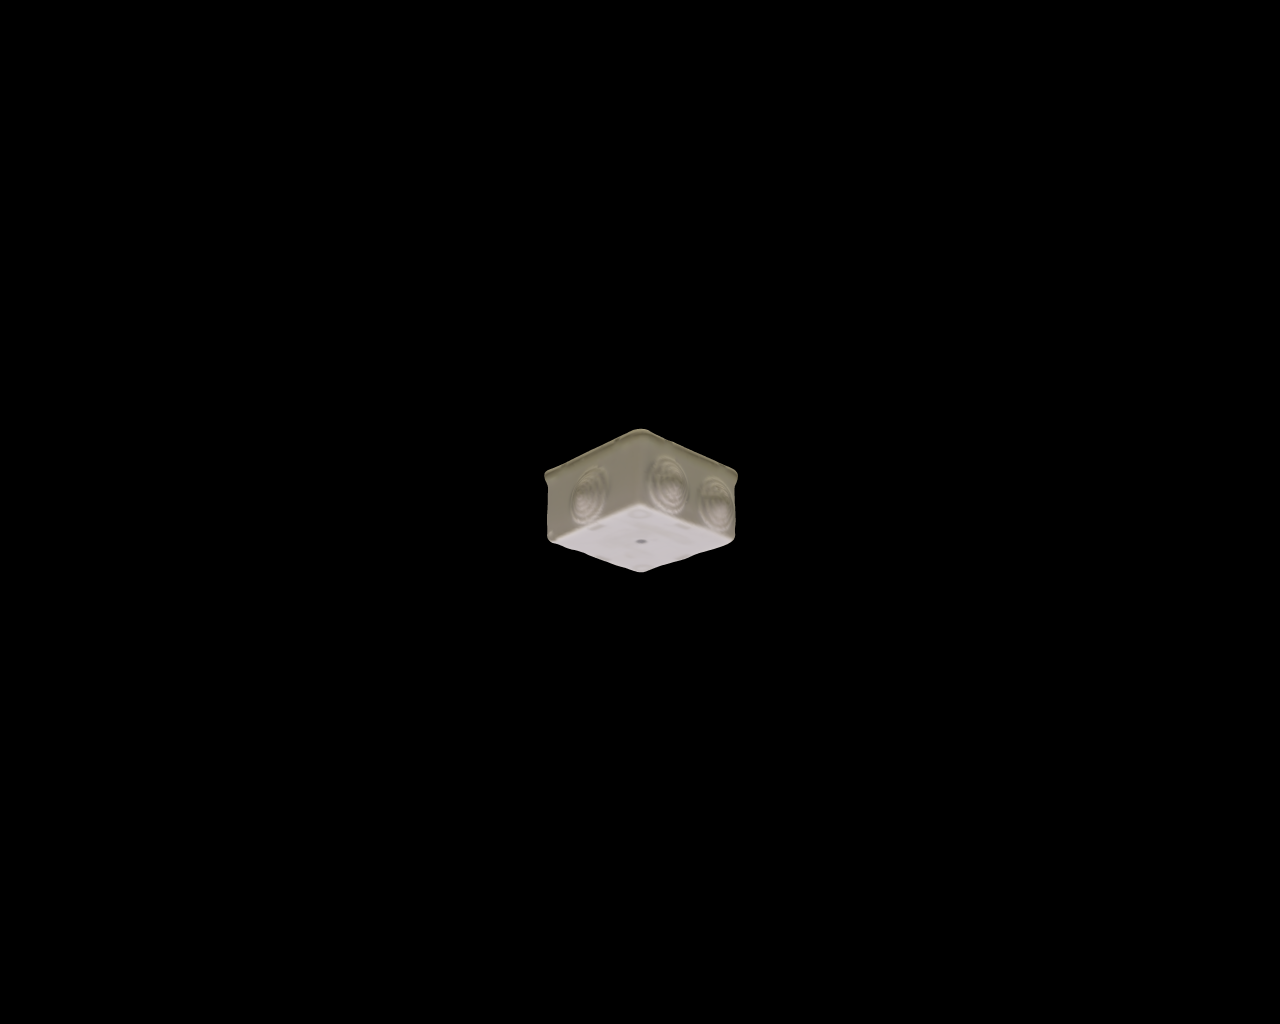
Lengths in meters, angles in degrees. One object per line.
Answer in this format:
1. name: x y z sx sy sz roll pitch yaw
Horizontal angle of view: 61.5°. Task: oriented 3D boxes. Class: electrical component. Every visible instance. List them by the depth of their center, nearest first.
1. electrical component: 0.001 -0.003 0.650 0.099 0.048 0.100 -21 -31 40
